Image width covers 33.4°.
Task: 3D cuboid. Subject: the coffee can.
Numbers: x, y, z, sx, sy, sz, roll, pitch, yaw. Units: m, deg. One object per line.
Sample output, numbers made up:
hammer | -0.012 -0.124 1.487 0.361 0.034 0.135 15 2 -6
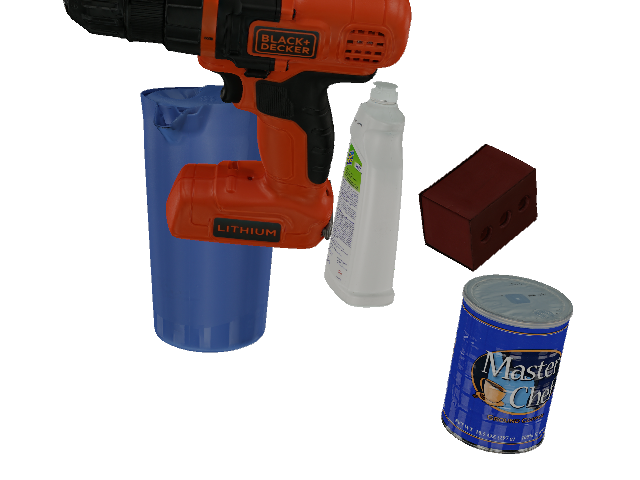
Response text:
coffee can | 0.177 0.117 1.022 0.103 0.140 0.103 6 22 -3

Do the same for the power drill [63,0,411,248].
power drill | -0.051 -0.077 0.617 0.184 0.057 0.188 6 -41 -3

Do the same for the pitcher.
pitcher | -0.098 -0.026 1.017 0.149 0.243 0.145 -3 16 -20

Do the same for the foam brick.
foam brick | 0.120 -0.025 0.802 0.078 0.053 0.051 -37 46 -26

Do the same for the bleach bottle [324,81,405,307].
bleach bottle | 0.060 -0.056 1.236 0.068 0.251 0.103 -1 22 -23
